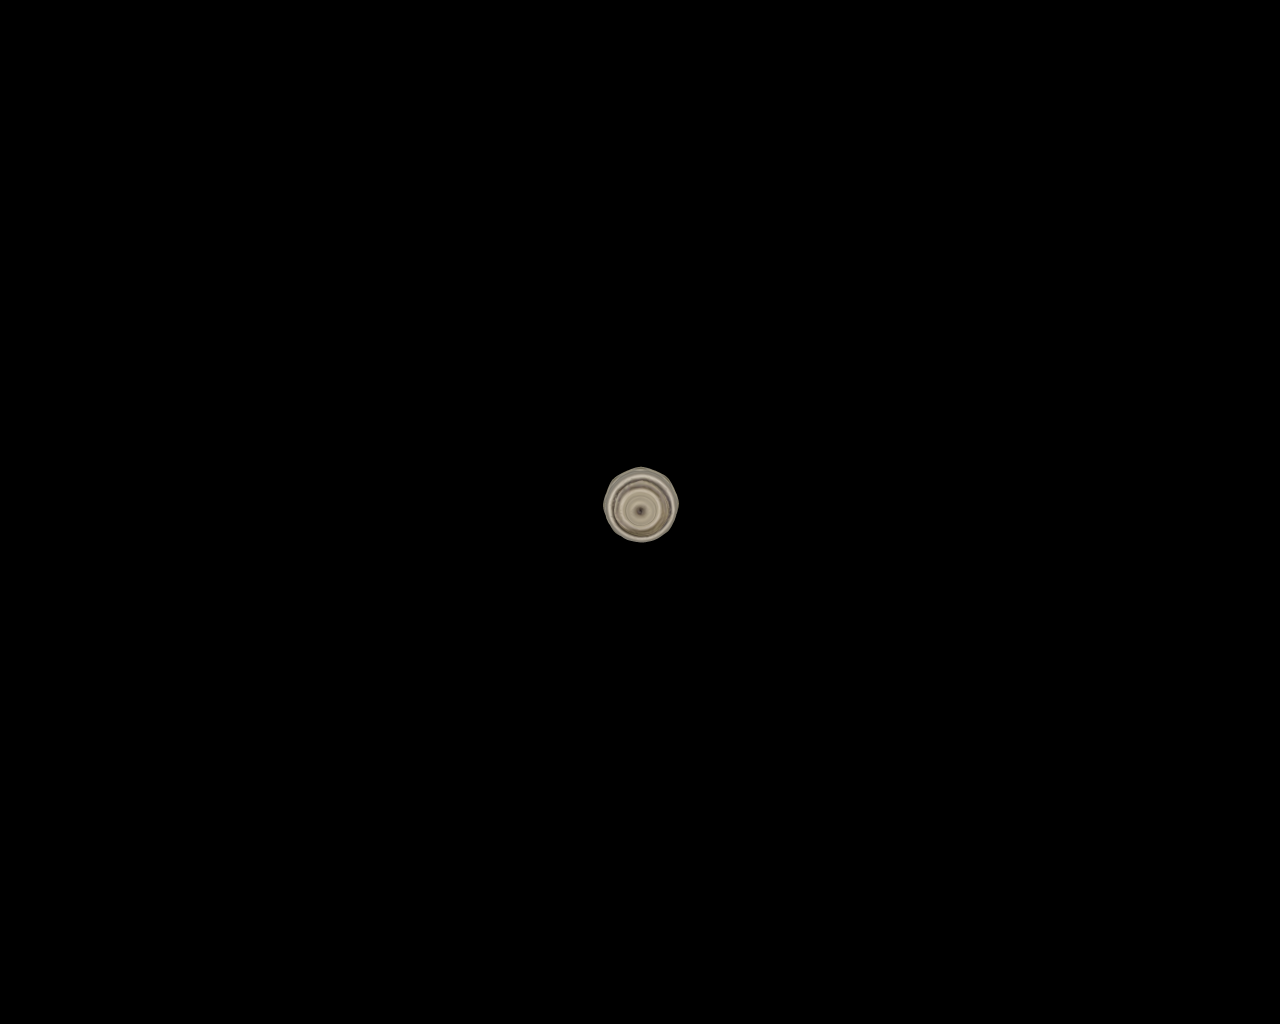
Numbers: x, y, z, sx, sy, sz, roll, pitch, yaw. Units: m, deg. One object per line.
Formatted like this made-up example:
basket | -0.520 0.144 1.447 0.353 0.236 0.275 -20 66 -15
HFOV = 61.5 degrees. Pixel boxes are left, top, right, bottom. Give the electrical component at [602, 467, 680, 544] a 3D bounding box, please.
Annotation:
electrical component | 0.001 -0.003 0.650 0.048 0.048 0.062 0 4 0
